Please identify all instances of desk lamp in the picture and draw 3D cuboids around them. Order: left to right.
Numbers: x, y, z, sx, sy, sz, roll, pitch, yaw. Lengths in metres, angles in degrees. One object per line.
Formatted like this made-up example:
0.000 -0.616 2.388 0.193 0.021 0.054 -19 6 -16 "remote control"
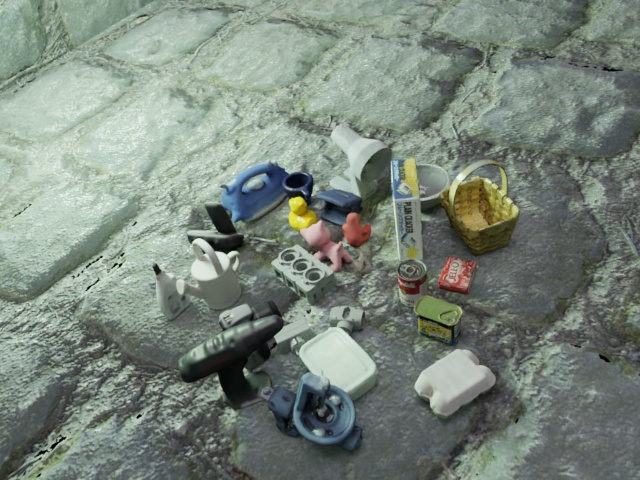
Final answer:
0.106 -0.215 1.627 0.118 0.214 0.202 -34 47 -22 "desk lamp"

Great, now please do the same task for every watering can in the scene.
-0.271 0.081 1.417 0.100 0.194 0.173 12 48 24 "watering can"

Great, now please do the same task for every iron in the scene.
-0.184 -0.165 1.693 0.259 0.142 0.118 -36 48 -24 "iron"

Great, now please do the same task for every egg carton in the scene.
0.274 0.291 1.167 0.150 0.069 0.107 -29 46 -17 "egg carton"

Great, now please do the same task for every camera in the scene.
-0.154 0.201 1.334 0.137 0.101 0.142 -27 45 -15 "camera"

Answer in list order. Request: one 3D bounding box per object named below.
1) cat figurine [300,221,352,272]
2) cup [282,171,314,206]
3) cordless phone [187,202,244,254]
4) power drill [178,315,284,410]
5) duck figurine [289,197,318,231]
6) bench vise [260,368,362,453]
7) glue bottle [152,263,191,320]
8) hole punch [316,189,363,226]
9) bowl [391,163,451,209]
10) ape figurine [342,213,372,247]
0.014 0.005 1.488 0.127 0.118 0.067 26 55 34 "cat figurine"
-0.051 -0.131 1.662 0.092 0.095 0.117 -26 45 -14 "cup"
-0.297 -0.041 1.557 0.147 0.185 0.094 2 45 15 "cordless phone"
-0.168 0.259 1.198 0.230 0.209 0.075 -19 44 -8 "power drill"
-0.053 -0.079 1.614 0.078 0.086 0.104 -31 46 -19 "duck figurine"
-0.029 0.321 1.094 0.207 0.220 0.121 -1 44 12 "bench vise"
-0.378 0.118 1.418 0.037 0.173 0.078 25 55 33 "glue bottle"
0.055 -0.108 1.617 0.108 0.091 0.101 22 53 31 "hole punch"
0.284 -0.139 1.609 0.167 0.075 0.167 -6 43 6 "bowl"
0.094 -0.034 1.531 0.077 0.092 0.076 14 49 25 "ape figurine"
